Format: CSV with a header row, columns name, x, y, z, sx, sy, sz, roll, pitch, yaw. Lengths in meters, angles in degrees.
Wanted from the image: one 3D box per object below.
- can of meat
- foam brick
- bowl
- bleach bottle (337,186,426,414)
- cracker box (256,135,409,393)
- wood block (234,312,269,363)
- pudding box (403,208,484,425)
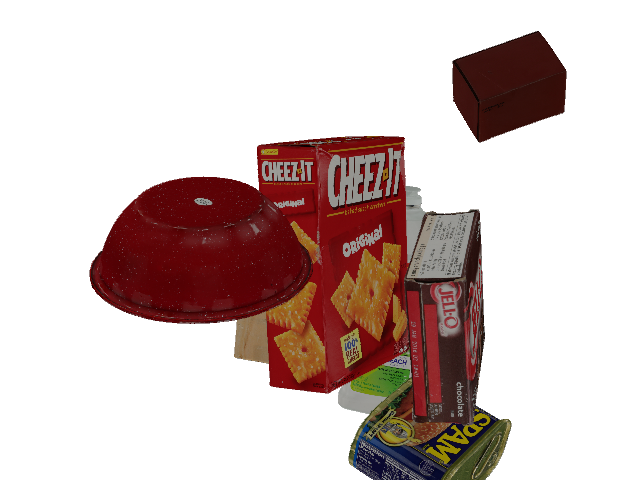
name,x,y,z,sx,sy,sz,roll,pitch,yaw
can of meat,0.083,0.156,0.819,0.084,0.057,0.101,28,39,28
foam brick,0.153,-0.125,0.867,0.078,0.051,0.053,-19,-35,-6
bowl,-0.085,-0.003,0.764,0.162,0.055,0.162,1,26,-1
bleach bottle,0.078,0.065,1.166,0.103,0.251,0.068,8,15,19
cracker box,0.019,0.015,0.973,0.072,0.214,0.163,3,9,31
wood block,-0.060,0.057,1.464,0.090,0.206,0.090,9,22,6
pudding box,0.075,0.041,0.626,0.039,0.090,0.113,-1,21,11
